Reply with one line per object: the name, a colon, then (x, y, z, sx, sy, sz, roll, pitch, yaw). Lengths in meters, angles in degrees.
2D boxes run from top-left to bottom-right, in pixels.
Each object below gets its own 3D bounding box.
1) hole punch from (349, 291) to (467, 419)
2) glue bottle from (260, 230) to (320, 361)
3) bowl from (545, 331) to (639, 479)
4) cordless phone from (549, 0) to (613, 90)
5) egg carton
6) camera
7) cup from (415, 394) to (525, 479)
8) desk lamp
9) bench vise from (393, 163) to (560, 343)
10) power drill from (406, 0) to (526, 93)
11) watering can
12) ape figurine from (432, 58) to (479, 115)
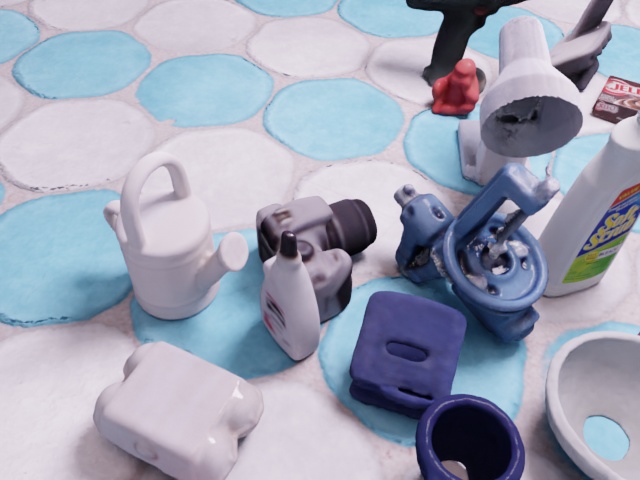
hole punch: (0.090, 0.118, 0.584, 0.108, 0.091, 0.101, 14, 49, 9)
glue bottle: (-0.032, 0.050, 0.582, 0.037, 0.173, 0.078, -31, 57, -27)
bowl: (0.292, 0.176, 0.554, 0.167, 0.075, 0.167, 2, 48, -2)
cordless phone: (0.454, -0.368, 0.976, 0.094, 0.185, 0.148, 24, 51, 18)
egg carton: (-0.134, 0.163, 0.545, 0.150, 0.069, 0.107, 20, 50, 14)
camera: (0.006, 0.002, 0.676, 0.137, 0.101, 0.143, -21, 52, -20)
cup: (0.116, 0.206, 0.504, 0.091, 0.095, 0.118, 33, 55, 24)
desk lamp: (0.257, -0.171, 0.770, 0.118, 0.214, 0.203, 4, 48, 1)
bench vise: (0.158, -0.007, 0.613, 0.207, 0.220, 0.122, 26, 52, 19)
power drill: (0.248, -0.350, 0.933, 0.229, 0.208, 0.075, 12, 49, 8)
watering can: (-0.158, -0.008, 0.614, 0.173, 0.194, 0.101, 5, 48, 2)
ape figurine: (0.224, -0.249, 0.919, 0.076, 0.092, 0.077, -31, 56, -27)
